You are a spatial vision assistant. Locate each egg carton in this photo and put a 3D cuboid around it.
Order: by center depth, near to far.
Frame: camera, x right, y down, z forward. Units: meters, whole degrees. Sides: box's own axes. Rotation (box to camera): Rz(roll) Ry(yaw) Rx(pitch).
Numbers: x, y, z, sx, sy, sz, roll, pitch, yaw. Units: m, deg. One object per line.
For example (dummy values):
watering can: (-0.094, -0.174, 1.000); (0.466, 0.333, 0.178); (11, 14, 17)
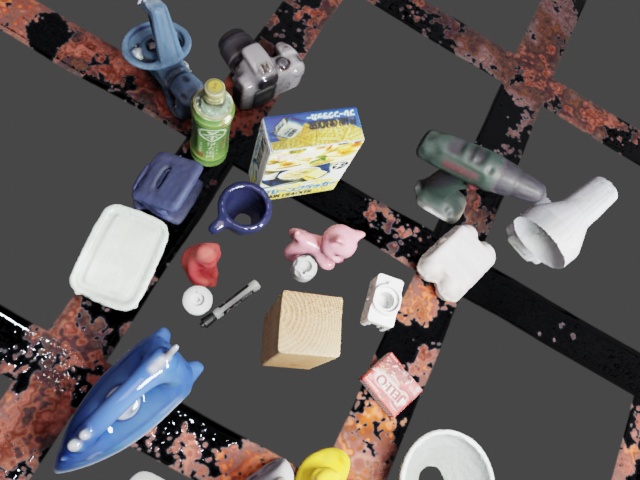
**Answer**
egg carton: (0.257, 0.041, 1.081); (0.150, 0.069, 0.107); (-41, 86, -21)

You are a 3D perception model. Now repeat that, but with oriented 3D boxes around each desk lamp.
desk lamp: (0.439, -0.031, 1.071); (0.203, 0.213, 0.118); (-37, 84, -21)

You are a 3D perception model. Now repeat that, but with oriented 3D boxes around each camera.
camera: (-0.120, -0.344, 1.092); (0.143, 0.100, 0.137); (-31, 82, -20)

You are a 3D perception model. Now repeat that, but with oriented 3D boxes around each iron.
iron: (-0.295, 0.246, 0.843); (0.118, 0.141, 0.259); (44, 68, 3)

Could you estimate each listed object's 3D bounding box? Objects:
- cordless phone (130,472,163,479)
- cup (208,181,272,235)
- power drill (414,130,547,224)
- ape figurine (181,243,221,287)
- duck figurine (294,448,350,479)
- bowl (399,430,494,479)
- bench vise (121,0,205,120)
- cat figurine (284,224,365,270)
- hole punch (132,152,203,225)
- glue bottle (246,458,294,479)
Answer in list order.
cordless phone: (-0.222, 0.397, 0.791); (0.147, 0.185, 0.094); (32, 69, -2)
cup: (-0.144, -0.036, 0.993); (0.118, 0.095, 0.091); (-37, 84, -21)
power drill: (0.268, -0.107, 1.055); (0.229, 0.208, 0.076); (29, 69, -3)
ape figurine: (-0.195, 0.034, 0.960); (0.076, 0.092, 0.078); (38, 68, 0)
duck figurine: (0.009, 0.378, 0.906); (0.105, 0.086, 0.077); (-38, 85, -21)
bowl: (0.199, 0.402, 0.952); (0.168, 0.074, 0.167); (4, 72, -12)
bench vise: (-0.253, -0.328, 0.990); (0.207, 0.219, 0.122); (34, 68, -1)
cat figurine: (0.009, 0.004, 1.006); (0.128, 0.117, 0.067); (12, 71, -10)
hole punch: (-0.263, -0.094, 0.984); (0.101, 0.091, 0.109); (27, 69, -4)
glue bottle: (-0.069, 0.360, 0.846); (0.078, 0.173, 0.037); (-27, 81, -20)
